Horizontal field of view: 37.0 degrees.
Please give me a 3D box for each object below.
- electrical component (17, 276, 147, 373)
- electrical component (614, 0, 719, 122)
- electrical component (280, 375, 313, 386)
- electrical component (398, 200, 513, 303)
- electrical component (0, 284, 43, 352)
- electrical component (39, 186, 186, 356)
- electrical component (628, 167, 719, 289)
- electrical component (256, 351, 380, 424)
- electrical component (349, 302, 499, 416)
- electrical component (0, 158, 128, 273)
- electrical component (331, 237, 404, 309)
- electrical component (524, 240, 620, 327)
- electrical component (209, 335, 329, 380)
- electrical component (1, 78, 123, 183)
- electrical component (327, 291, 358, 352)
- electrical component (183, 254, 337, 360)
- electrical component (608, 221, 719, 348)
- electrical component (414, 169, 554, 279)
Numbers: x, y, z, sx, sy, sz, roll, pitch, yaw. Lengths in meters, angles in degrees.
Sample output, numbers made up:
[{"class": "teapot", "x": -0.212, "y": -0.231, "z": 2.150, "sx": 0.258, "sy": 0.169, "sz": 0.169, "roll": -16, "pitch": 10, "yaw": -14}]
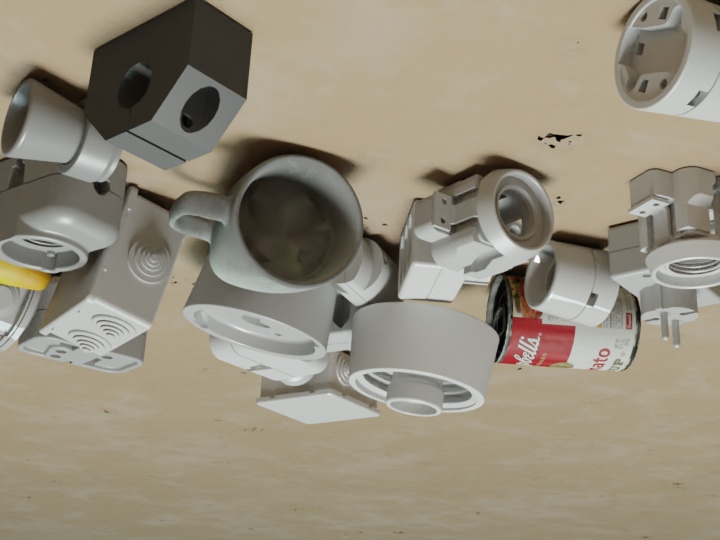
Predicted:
[{"class": "electrical component", "x": -0.222, "y": 0.042, "z": 0.873, "sx": 0.095, "sy": 0.059, "sz": 0.054, "roll": 20, "pitch": 152, "yaw": -36}, {"class": "electrical component", "x": 0.153, "y": -0.097, "z": 0.495, "sx": 0.047, "sy": 0.055, "sz": 0.055, "roll": 8, "pitch": 158, "yaw": -23}, {"class": "electrical component", "x": -0.062, "y": 0.078, "z": 0.972, "sx": 0.040, "sy": 0.040, "sz": 0.046, "roll": -1, "pitch": 152, "yaw": 10}, {"class": "electrical component", "x": 0.069, "y": -0.010, "z": 0.727, "sx": 0.077, "sy": 0.047, "sz": 0.065, "roll": 5, "pitch": 158, "yaw": -5}, {"class": "electrical component", "x": -0.270, "y": 0.015, "z": 0.788, "sx": 0.051, "sy": 0.080, "sz": 0.080, "roll": 26, "pitch": 149, "yaw": -35}, {"class": "electrical component", "x": -0.164, "y": 0.004, "z": 0.722, "sx": 0.048, "sy": 0.099, "sz": 0.100, "roll": 30, "pitch": 148, "yaw": -25}, {"class": "electrical component", "x": 0.205, "y": -0.024, "z": 0.664, "sx": 0.078, "sy": 0.057, "sz": 0.058, "roll": 12, "pitch": 156, "yaw": -23}, {"class": "electrical component", "x": -0.039, "y": 0.112, "z": 1.039, "sx": 0.100, "sy": 0.048, "sz": 0.100, "roll": -11, "pitch": 154, "yaw": 31}, {"class": "electrical component", "x": 0.043, "y": 0.071, "z": 0.776, "sx": 0.108, "sy": 0.060, "sz": 0.108, "roll": 9, "pitch": 158, "yaw": 4}, {"class": "electrical component", "x": -0.196, "y": -0.036, "z": 0.675, "sx": 0.095, "sy": 0.059, "sz": 0.054, "roll": -13, "pitch": 154, "yaw": 33}, {"class": "electrical component", "x": 0.000, "y": 0.000, "z": 0.764, "sx": 0.043, "sy": 0.043, "sz": 0.081, "roll": -7, "pitch": 156, "yaw": 22}, {"class": "electrical component", "x": 0.148, "y": 0.008, "z": 0.755, "sx": 0.047, "sy": 0.055, "sz": 0.055, "roll": 14, "pitch": 156, "yaw": -16}, {"class": "electrical component", "x": -0.070, "y": 0.054, "z": 0.891, "sx": 0.059, "sy": 0.053, "sz": 0.095, "roll": -14, "pitch": 153, "yaw": 35}, {"class": "electrical component", "x": -0.163, "y": -0.076, "z": 0.594, "sx": 0.055, "sy": 0.045, "sz": 0.045, "roll": 18, "pitch": 154, "yaw": -34}, {"class": "electrical component", "x": -0.011, "y": 0.043, "z": 0.866, "sx": 0.066, "sy": 0.047, "sz": 0.077, "roll": -10, "pitch": 155, "yaw": 28}, {"class": "electrical component", "x": -0.069, "y": 0.019, "z": 0.787, "sx": 0.108, "sy": 0.060, "sz": 0.108, "roll": 14, "pitch": 162, "yaw": 5}, {"class": "electrical component", "x": 0.210, "y": 0.015, "z": 0.733, "sx": 0.047, "sy": 0.075, "sz": 0.083, "roll": -14, "pitch": 153, "yaw": 36}, {"class": "electrical component", "x": 0.082, "y": -0.029, "z": 0.665, "sx": 0.078, "sy": 0.058, "sz": 0.057, "roll": 18, "pitch": 156, "yaw": -32}]
